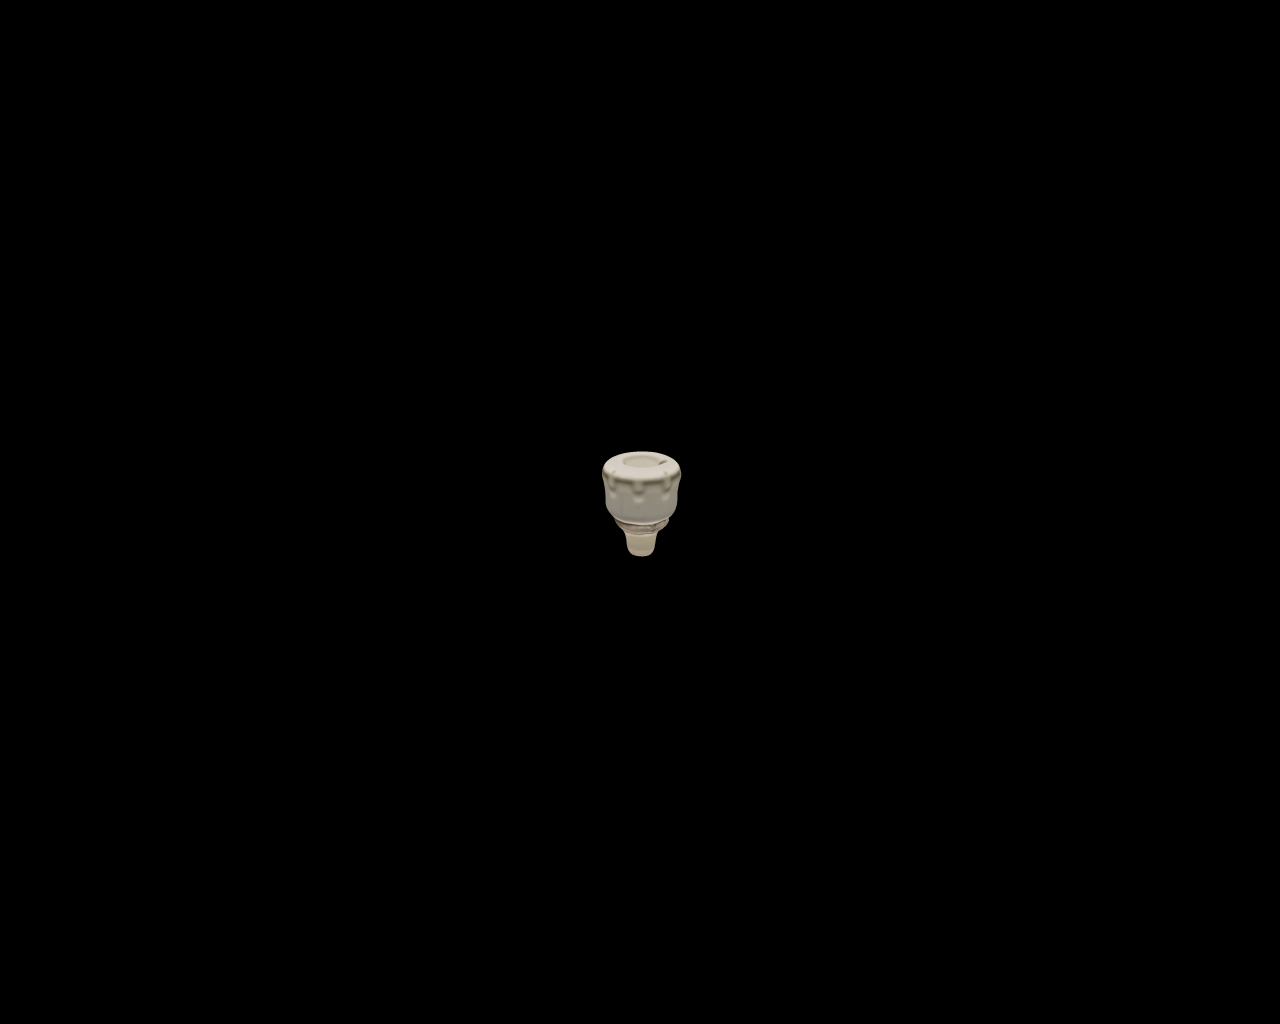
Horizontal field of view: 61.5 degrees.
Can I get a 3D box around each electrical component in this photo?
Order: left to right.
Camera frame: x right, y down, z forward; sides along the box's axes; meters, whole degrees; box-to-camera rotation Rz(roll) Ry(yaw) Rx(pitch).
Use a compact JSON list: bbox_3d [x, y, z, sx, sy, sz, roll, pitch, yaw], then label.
[{"bbox_3d":[0.001,-0.003,0.650,0.048,0.062,0.048,0,21,0],"label":"electrical component"}]
